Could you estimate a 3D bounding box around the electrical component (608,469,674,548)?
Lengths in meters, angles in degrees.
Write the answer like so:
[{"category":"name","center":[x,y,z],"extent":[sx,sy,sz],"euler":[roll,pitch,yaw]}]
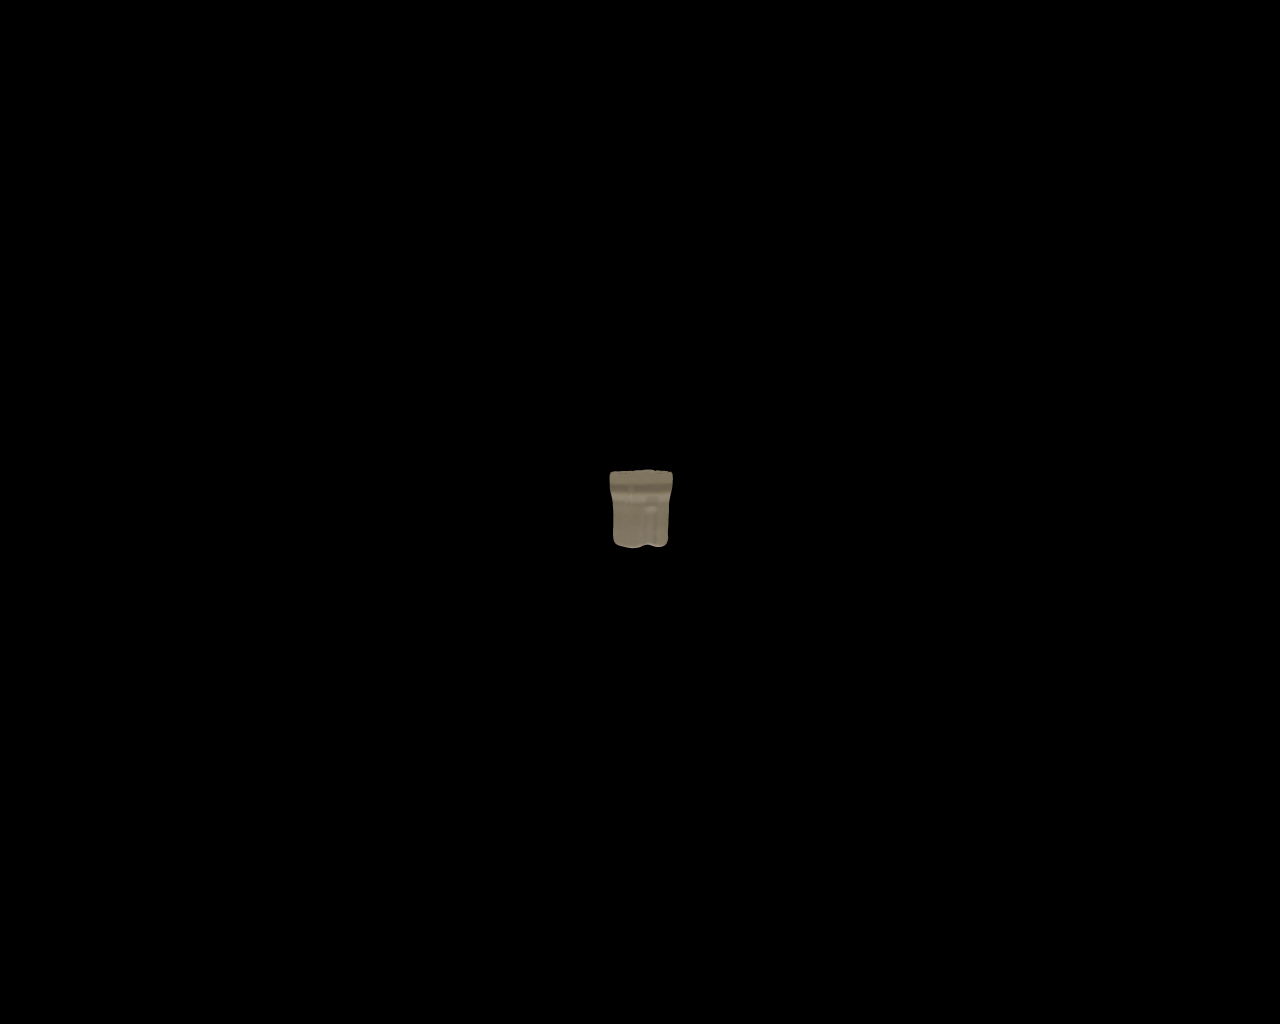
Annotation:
[{"category":"electrical component","center":[0.001,-0.003,0.650],"extent":[0.040,0.046,0.040],"euler":[0,3,0]}]
